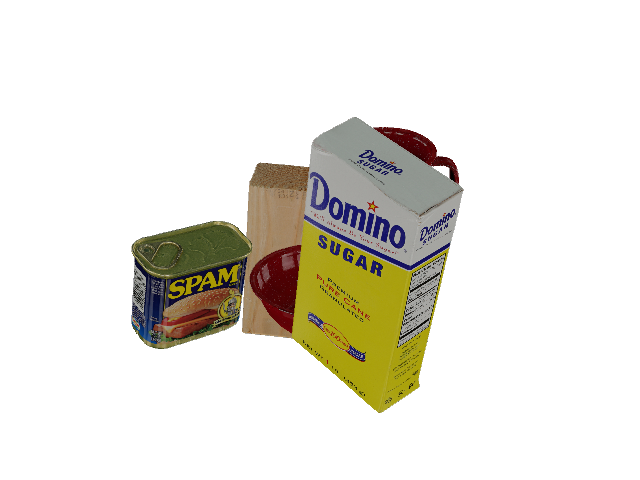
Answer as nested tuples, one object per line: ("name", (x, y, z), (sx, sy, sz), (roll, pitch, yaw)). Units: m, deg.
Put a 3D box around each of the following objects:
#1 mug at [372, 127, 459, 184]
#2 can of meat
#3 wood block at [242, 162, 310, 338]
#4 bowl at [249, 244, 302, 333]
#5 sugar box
("mug", (0.074, -0.052, 1.014), (0.117, 0.081, 0.093), (-5, 33, -7))
("can of meat", (-0.114, 0.039, 0.931), (0.101, 0.084, 0.057), (-15, 41, -32))
("wood block", (-0.049, 0.013, 1.385), (0.090, 0.206, 0.090), (6, 24, 2))
("bowl", (0.003, 0.063, 1.167), (0.162, 0.055, 0.162), (1, 28, -1))
("sugar box", (0.030, 0.019, 0.682), (0.048, 0.176, 0.093), (-31, 53, -32))
